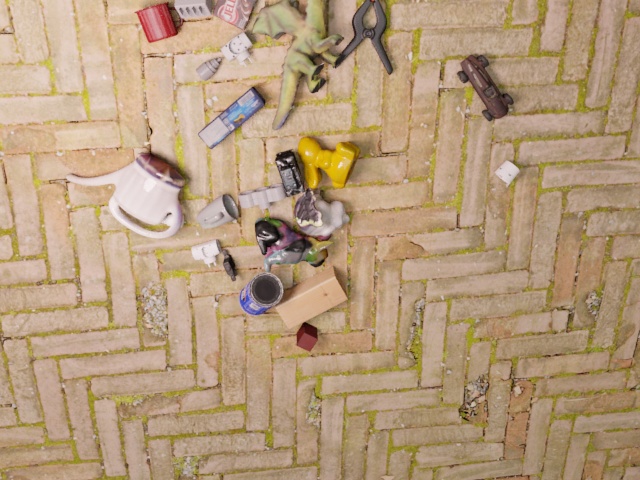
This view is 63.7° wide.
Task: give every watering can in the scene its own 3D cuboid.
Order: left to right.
[{"bbox_3d":[-0.528,-0.151,1.452,0.347,0.105,0.222,34,102,-5],"label":"watering can"}]

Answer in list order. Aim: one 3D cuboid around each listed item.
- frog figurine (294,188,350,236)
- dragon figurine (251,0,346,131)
[{"bbox_3d":[0.005,-0.076,1.511,0.121,0.159,0.139,-46,64,22],"label":"frog figurine"},{"bbox_3d":[-0.078,-0.516,1.377,0.243,0.123,0.405,45,110,4],"label":"dragon figurine"}]
